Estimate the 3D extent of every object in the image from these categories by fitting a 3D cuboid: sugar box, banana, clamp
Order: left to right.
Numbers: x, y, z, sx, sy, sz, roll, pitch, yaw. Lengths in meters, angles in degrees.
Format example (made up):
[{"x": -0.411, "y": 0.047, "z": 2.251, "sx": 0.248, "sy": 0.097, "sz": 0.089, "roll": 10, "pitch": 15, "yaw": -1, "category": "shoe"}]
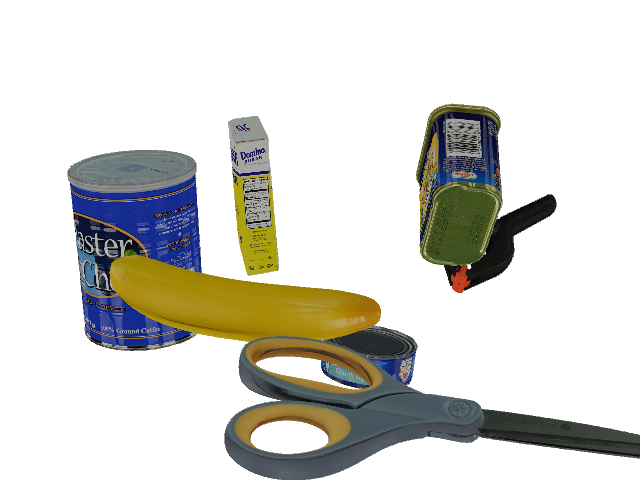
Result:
[{"x": -0.063, "y": 0.034, "z": 0.679, "sx": 0.198, "sy": 0.037, "sz": 0.069, "roll": 13, "pitch": 33, "yaw": 24, "category": "banana"}, {"x": -0.084, "y": -0.056, "z": 1.316, "sx": 0.048, "sy": 0.176, "sz": 0.093, "roll": -10, "pitch": 25, "yaw": -8, "category": "sugar box"}, {"x": 0.168, "y": -0.017, "z": 1.147, "sx": 0.120, "sy": 0.039, "sz": 0.171, "roll": 24, "pitch": 48, "yaw": 23, "category": "clamp"}]

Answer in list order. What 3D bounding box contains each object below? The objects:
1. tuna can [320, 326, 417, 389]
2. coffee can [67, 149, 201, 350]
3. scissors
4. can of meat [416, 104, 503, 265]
[{"x": 0.043, "y": 0.105, "z": 0.967, "sx": 0.086, "sy": 0.034, "sz": 0.086, "roll": 6, "pitch": 13, "yaw": -2, "category": "tuna can"}, {"x": -0.149, "y": 0.006, "z": 0.878, "sx": 0.103, "sy": 0.140, "sz": 0.103, "roll": -1, "pitch": 20, "yaw": 0, "category": "coffee can"}, {"x": 0.046, "y": 0.087, "z": 0.461, "sx": 0.202, "sy": 0.016, "sz": 0.096, "roll": 16, "pitch": 35, "yaw": 22, "category": "scissors"}, {"x": 0.108, "y": -0.041, "z": 0.836, "sx": 0.057, "sy": 0.084, "sz": 0.102, "roll": 5, "pitch": -38, "yaw": -1, "category": "can of meat"}]
